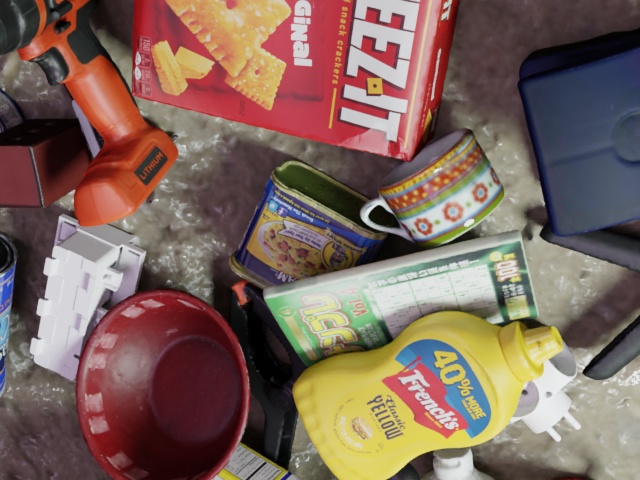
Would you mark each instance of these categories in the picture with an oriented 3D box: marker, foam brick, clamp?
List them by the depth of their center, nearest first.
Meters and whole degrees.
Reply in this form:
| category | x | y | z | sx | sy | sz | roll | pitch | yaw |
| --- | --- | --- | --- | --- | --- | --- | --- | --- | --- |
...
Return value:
| category | x | y | z | sx | sy | sz | roll | pitch | yaw |
| --- | --- | --- | --- | --- | --- | --- | --- | --- | --- |
| clamp | 0.240 | 0.037 | 0.721 | 0.172 | 0.039 | 0.120 | -4 | 112 | 28 |
| foam brick | -0.223 | -0.062 | 0.840 | 0.053 | 0.078 | 0.051 | 1 | 112 | 19 |
| marker | -0.178 | -0.083 | 0.846 | 0.020 | 0.020 | 0.121 | -10 | 108 | 25 |
| clamp | -0.011 | 0.124 | 0.852 | 0.165 | 0.036 | 0.210 | -6 | 108 | 37 |

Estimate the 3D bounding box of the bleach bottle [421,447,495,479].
| category | x | y | z | sx | sy | sz | roll | pitch | yaw |
| --- | --- | --- | --- | --- | --- | --- | --- | --- | --- |
| bleach bottle | 0.132 | 0.279 | 0.858 | 0.103 | 0.068 | 0.251 | -2 | 110 | 26 |

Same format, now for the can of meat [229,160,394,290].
| category | x | y | z | sx | sy | sz | roll | pitch | yaw |
| --- | --- | --- | --- | --- | --- | --- | --- | --- | --- |
| can of meat | -0.005 | 0.001 | 0.793 | 0.102 | 0.057 | 0.084 | 29 | 118 | 7 |

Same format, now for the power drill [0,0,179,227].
| category | x | y | z | sx | sy | sz | roll | pitch | yaw |
| --- | --- | --- | --- | --- | --- | --- | --- | --- | --- |
| power drill | -0.179 | -0.106 | 0.753 | 0.057 | 0.184 | 0.187 | -11 | 118 | 25 |

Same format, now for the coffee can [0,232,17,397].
| category | x | y | z | sx | sy | sz | roll | pitch | yaw |
| --- | --- | --- | --- | --- | --- | --- | --- | --- | --- |
| coffee can | -0.319 | 0.068 | 0.921 | 0.103 | 0.102 | 0.140 | 20 | 118 | 12 |

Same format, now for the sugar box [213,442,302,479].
| category | x | y | z | sx | sy | sz | roll | pitch | yaw |
| --- | --- | --- | --- | --- | --- | --- | --- | --- | --- |
| sugar box | -0.076 | 0.214 | 0.898 | 0.176 | 0.048 | 0.093 | 25 | 128 | 22 |

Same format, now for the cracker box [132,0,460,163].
| category | x | y | z | sx | sy | sz | roll | pitch | yaw |
| --- | --- | --- | --- | --- | --- | --- | --- | --- | --- |
| cracker box | -0.019 | -0.157 | 0.719 | 0.214 | 0.072 | 0.164 | 15 | 117 | 14 |

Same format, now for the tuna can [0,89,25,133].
| category | x | y | z | sx | sy | sz | roll | pitch | yaw |
| --- | --- | --- | --- | --- | --- | --- | --- | --- | --- |
| tuna can | -0.284 | -0.087 | 0.878 | 0.086 | 0.033 | 0.086 | 9 | 115 | 18 |

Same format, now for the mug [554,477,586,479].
| category | x | y | z | sx | sy | sz | roll | pitch | yaw |
| --- | --- | --- | --- | --- | --- | --- | --- | --- | --- |
| mug | 0.194 | 0.224 | 0.797 | 0.093 | 0.081 | 0.117 | 30 | 120 | 7 |

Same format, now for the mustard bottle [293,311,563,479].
| category | x | y | z | sx | sy | sz | roll | pitch | yaw |
| --- | --- | --- | --- | --- | --- | --- | --- | --- | --- |
| mustard bottle | 0.081 | 0.103 | 0.751 | 0.192 | 0.058 | 0.096 | -27 | 95 | 25 |

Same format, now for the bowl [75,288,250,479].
| category | x | y | z | sx | sy | sz | roll | pitch | yaw |
| --- | --- | --- | --- | --- | --- | --- | --- | --- | --- |
| bowl | -0.114 | 0.120 | 0.849 | 0.162 | 0.055 | 0.162 | -3 | 83 | 26 |
